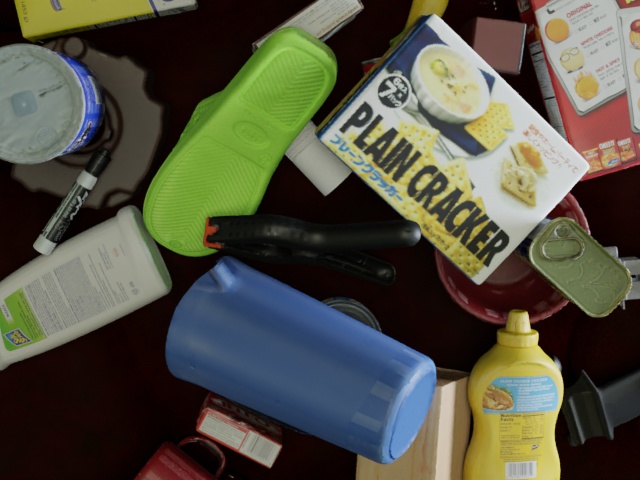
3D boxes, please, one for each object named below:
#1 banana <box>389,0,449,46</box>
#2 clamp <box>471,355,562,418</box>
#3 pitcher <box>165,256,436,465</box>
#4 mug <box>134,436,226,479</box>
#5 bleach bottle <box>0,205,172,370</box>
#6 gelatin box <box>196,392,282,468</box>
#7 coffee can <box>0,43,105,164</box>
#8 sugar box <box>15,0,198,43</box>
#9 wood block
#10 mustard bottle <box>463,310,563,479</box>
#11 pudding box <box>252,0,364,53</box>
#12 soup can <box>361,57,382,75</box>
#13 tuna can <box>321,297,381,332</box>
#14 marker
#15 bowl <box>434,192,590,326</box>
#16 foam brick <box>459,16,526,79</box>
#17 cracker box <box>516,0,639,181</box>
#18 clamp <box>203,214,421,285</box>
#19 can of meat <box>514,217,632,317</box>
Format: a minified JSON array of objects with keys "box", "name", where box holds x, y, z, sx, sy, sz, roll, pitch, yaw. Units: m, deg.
[{"box":[0.099,-0.297,1.088,0.069,0.037,0.198,-5,95,-4],"name":"banana"},{"box":[0.214,0.204,1.135,0.120,0.039,0.171,-17,98,3],"name":"clamp"},{"box":[-0.016,0.125,1.032,0.243,0.149,0.145,23,91,23],"name":"pitcher"},{"box":[-0.146,0.253,1.103,0.081,0.093,0.117,39,61,0],"name":"mug"},{"box":[-0.284,0.060,1.089,0.251,0.068,0.102,-24,94,2],"name":"bleach bottle"},{"box":[-0.083,0.194,1.102,0.089,0.073,0.030,28,93,-4],"name":"gelatin box"},{"box":[-0.257,-0.124,0.977,0.102,0.140,0.103,0,97,-4],"name":"coffee can"},{"box":[-0.218,-0.263,1.073,0.176,0.048,0.093,-13,95,0],"name":"sugar box"},{"box":[0.093,0.237,1.092,0.090,0.090,0.206,6,96,28],"name":"wood block"},{"box":[0.196,0.166,1.078,0.096,0.058,0.192,0,98,-9],"name":"mustard bottle"},{"box":[-0.014,-0.210,1.064,0.113,0.090,0.039,-37,96,1],"name":"pudding box"},{"box":[0.084,-0.136,1.086,0.068,0.068,0.102,-10,95,-2],"name":"soup can"},{"box":[0.021,0.103,1.119,0.086,0.034,0.086,0,94,-3],"name":"tuna can"},{"box":[-0.243,-0.039,1.051,0.020,0.020,0.121,34,96,-5],"name":"marker"},{"box":[0.194,0.006,1.108,0.162,0.055,0.162,0,95,-3],"name":"bowl"},{"box":[0.172,-0.193,1.081,0.053,0.078,0.051,6,93,-5],"name":"foam brick"},{"box":[0.306,-0.184,1.091,0.164,0.072,0.214,-17,94,-2],"name":"cracker box"},{"box":[-0.007,0.001,1.040,0.210,0.165,0.036,9,71,-9],"name":"clamp"},{"box":[0.242,0.022,1.040,0.102,0.084,0.057,41,92,-5],"name":"can of meat"}]
